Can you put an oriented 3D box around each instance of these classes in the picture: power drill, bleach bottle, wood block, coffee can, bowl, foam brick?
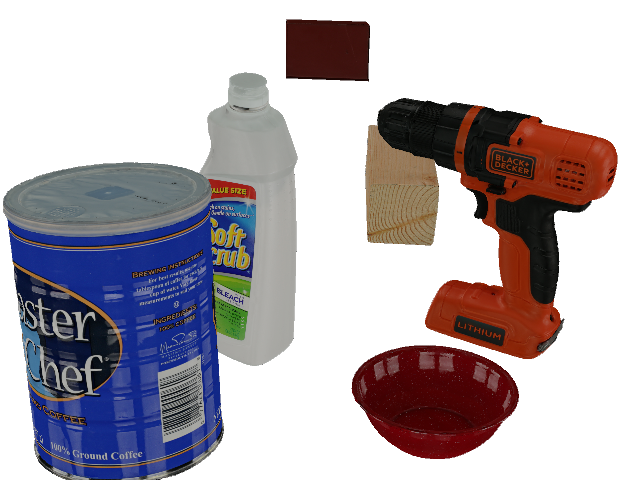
[{"bbox_3d":[0.124,-0.012,0.819,0.185,0.188,0.057,17,34,27],"label":"power drill"},{"bbox_3d":[-0.066,-0.020,0.876,0.103,0.251,0.068,26,40,30],"label":"bleach bottle"},{"bbox_3d":[0.111,-0.081,1.491,0.091,0.090,0.206,3,28,0],"label":"wood block"},{"bbox_3d":[-0.104,0.040,0.556,0.103,0.140,0.103,-1,20,0],"label":"coffee can"},{"bbox_3d":[0.111,0.165,1.046,0.162,0.055,0.162,0,25,0],"label":"bowl"},{"bbox_3d":[0.006,-0.176,0.985,0.078,0.051,0.053,2,15,-1],"label":"foam brick"}]
